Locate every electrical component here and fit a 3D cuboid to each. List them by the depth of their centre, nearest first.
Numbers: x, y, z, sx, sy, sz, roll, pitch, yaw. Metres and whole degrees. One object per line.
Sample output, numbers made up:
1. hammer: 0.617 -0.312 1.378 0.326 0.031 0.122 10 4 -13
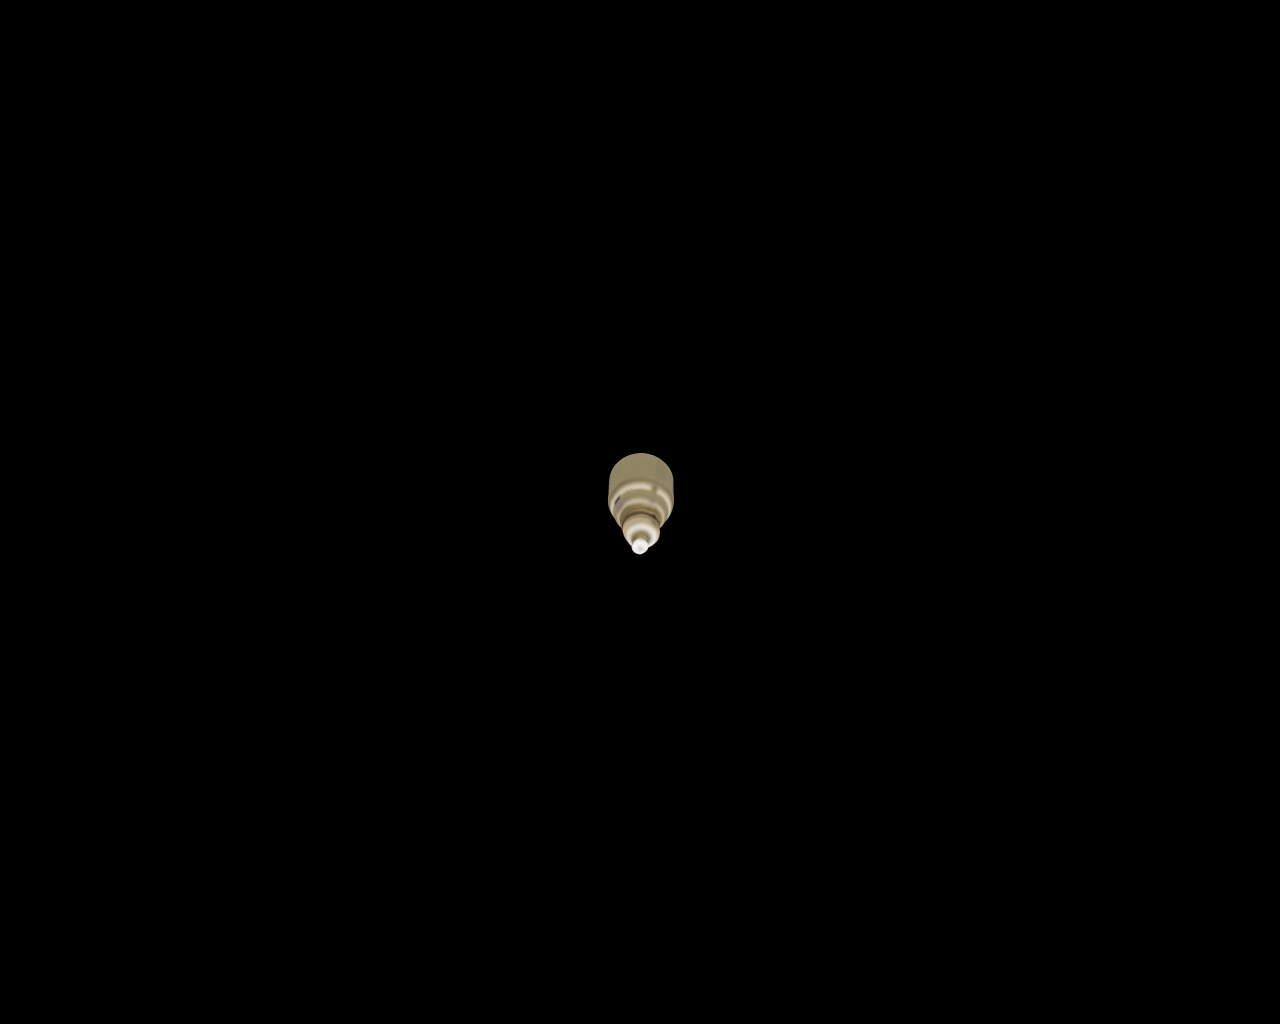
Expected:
1. electrical component: 0.001 -0.003 0.650 0.040 0.040 0.078 0 38 0
